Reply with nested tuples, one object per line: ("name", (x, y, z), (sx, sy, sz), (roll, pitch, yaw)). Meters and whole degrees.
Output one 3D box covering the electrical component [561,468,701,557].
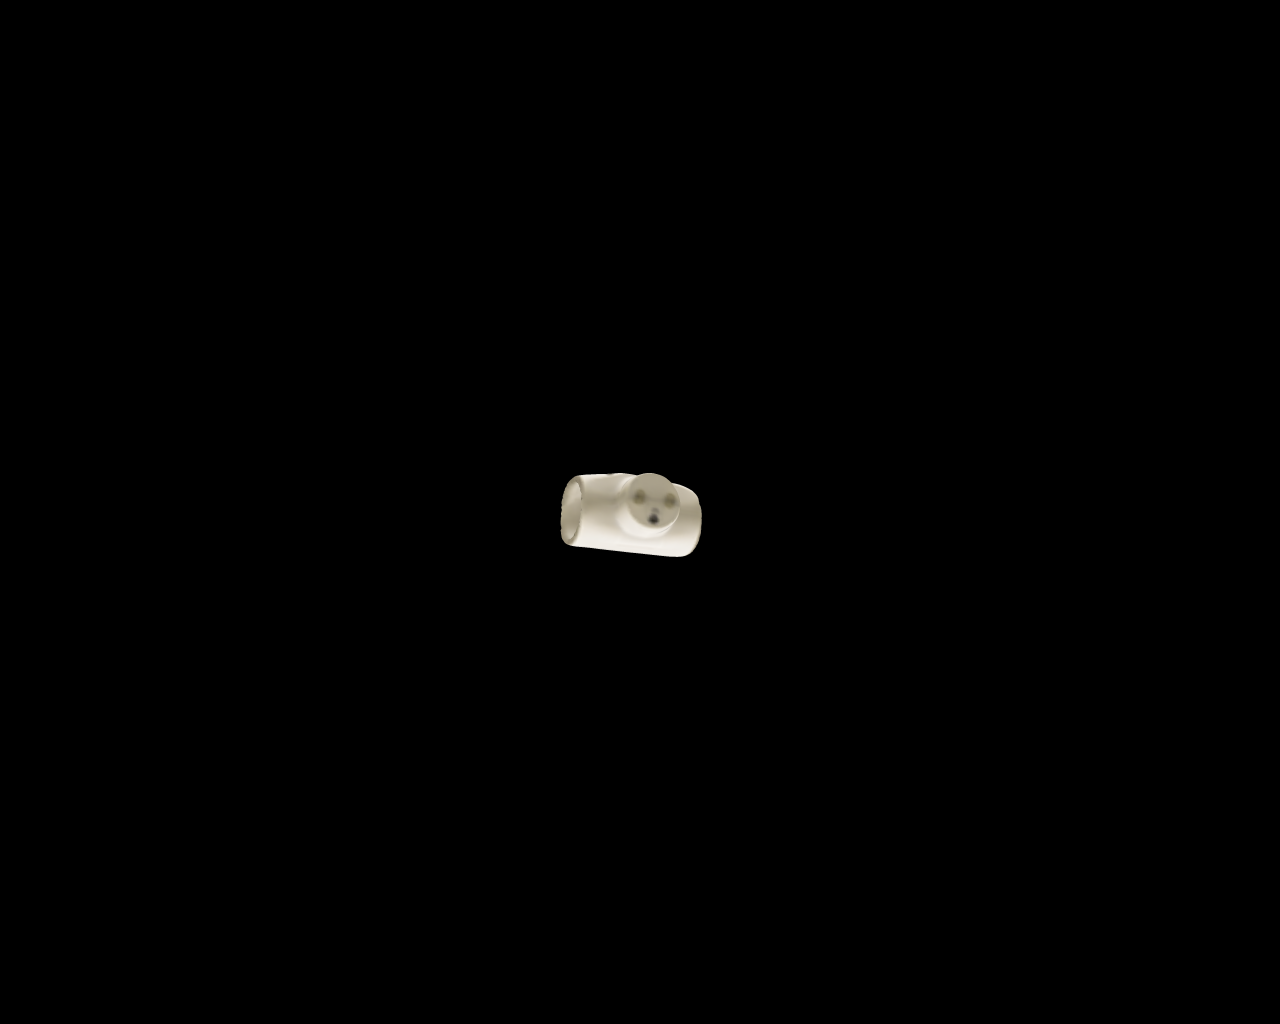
("electrical component", (0.001, -0.003, 0.650), (0.077, 0.043, 0.079), (7, -19, -20))
